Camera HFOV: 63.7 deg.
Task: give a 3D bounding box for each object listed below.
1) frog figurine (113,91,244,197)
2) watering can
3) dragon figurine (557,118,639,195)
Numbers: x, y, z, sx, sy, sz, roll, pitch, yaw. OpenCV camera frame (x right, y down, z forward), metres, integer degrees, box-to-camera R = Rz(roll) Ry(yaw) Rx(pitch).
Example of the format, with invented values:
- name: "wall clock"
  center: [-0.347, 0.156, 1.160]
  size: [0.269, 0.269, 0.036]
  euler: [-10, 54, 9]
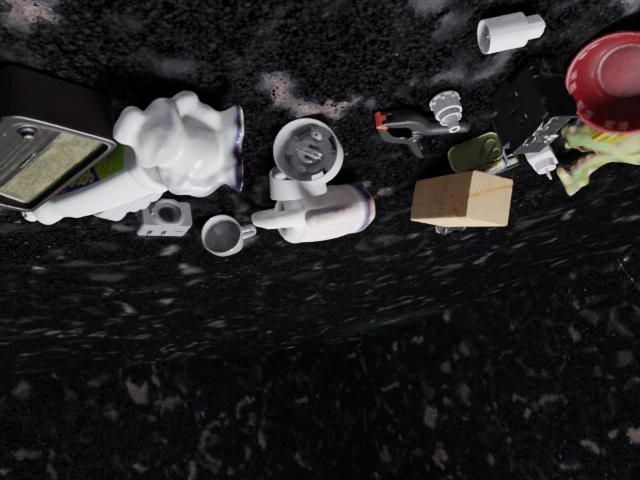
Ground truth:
- name: "frog figurine"
  center: [-0.187, -0.125, 0.673]
  size: [0.159, 0.125, 0.135]
  euler: [0, 115, -26]
- name: "watering can"
  center: [0.003, -0.048, 0.948]
  size: [0.225, 0.103, 0.348]
  euler: [-9, -173, -22]
- name: "dragon figurine"
  center: [0.599, -0.215, 0.998]
  size: [0.243, 0.125, 0.401]
  euler: [-2, 150, -5]
